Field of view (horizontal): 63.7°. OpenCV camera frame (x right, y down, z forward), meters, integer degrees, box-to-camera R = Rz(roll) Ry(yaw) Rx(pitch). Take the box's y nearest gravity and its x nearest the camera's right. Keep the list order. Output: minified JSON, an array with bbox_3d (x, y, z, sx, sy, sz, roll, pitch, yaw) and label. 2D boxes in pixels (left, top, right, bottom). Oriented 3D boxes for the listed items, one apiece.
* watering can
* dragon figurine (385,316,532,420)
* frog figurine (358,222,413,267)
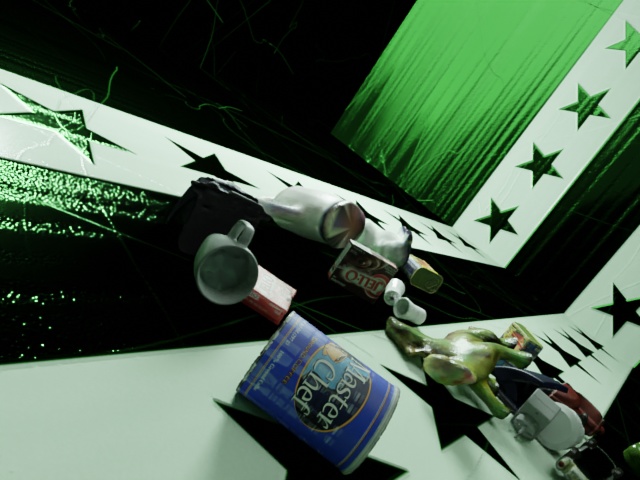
[{"bbox_3d":[0.003,-0.057,1.138,0.226,0.103,0.348,20,11,31],"label":"watering can"},{"bbox_3d":[0.239,0.191,0.961,0.243,0.121,0.412,26,7,-1],"label":"dragon figurine"},{"bbox_3d":[0.152,0.014,1.339,0.159,0.120,0.140,-3,29,-2],"label":"frog figurine"}]
